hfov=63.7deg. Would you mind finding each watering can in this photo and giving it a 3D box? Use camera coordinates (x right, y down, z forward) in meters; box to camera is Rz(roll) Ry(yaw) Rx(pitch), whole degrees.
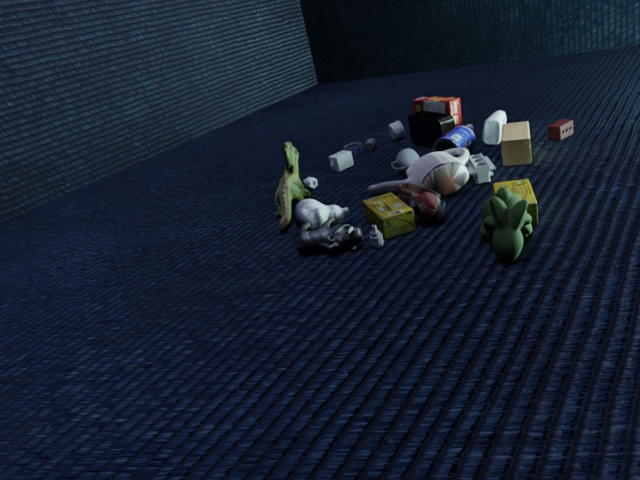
[{"bbox_3d":[0.332,-0.201,1.662,0.347,0.102,0.228,-26,25,3],"label":"watering can"}]

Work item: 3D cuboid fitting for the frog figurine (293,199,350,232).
[{"bbox_3d":[0.005,-0.077,1.539,0.159,0.122,0.138,-22,3,9],"label":"frog figurine"}]

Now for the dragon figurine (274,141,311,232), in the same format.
[{"bbox_3d":[-0.112,-0.210,1.747,0.122,0.239,0.417,-6,22,6],"label":"dragon figurine"}]
